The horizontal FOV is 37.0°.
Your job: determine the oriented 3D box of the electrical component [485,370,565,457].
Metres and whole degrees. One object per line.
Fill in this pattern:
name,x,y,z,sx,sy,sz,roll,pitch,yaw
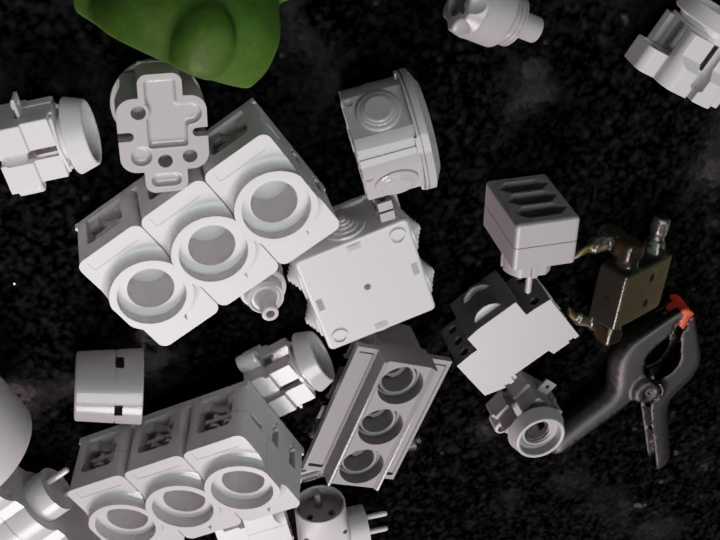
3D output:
electrical component,0.140,0.121,0.892,0.048,0.055,0.066,30,110,-31

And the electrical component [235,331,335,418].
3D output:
electrical component,-0.053,0.076,0.812,0.055,0.048,0.066,-27,127,12

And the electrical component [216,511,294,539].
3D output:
electrical component,-0.089,0.205,0.885,0.056,0.050,0.089,-16,126,-5

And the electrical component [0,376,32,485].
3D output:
electrical component,-0.279,0.111,0.738,0.099,0.099,0.064,-29,133,4

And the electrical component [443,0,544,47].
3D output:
electrical component,0.089,-0.164,0.691,0.062,0.043,0.043,14,118,-26

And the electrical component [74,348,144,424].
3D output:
electrical component,-0.181,0.083,0.773,0.047,0.055,0.055,2,123,-13

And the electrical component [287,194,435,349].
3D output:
electrical component,0.000,0.000,0.772,0.100,0.048,0.099,-22,125,-2

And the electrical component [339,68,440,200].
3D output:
electrical component,0.020,-0.087,0.701,0.051,0.080,0.080,-15,126,0

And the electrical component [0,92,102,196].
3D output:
electrical component,-0.193,-0.080,0.664,0.055,0.048,0.066,-12,126,0

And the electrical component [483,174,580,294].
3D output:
electrical component,0.122,-0.020,0.785,0.047,0.065,0.076,-8,125,-11

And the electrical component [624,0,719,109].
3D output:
electrical component,0.229,-0.152,0.733,0.078,0.058,0.057,18,119,-26

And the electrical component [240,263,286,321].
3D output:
electrical component,-0.068,0.013,0.753,0.035,0.061,0.035,-8,125,-12

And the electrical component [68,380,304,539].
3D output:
electrical component,-0.129,0.154,0.808,0.150,0.061,0.089,-20,128,17

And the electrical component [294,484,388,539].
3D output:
electrical component,-0.014,0.223,0.923,0.079,0.043,0.077,-10,125,-10

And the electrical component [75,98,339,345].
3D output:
electrical component,-0.101,-0.028,0.716,0.150,0.061,0.089,-34,126,8

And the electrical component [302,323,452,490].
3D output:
electrical component,0.009,0.103,0.836,0.079,0.063,0.121,11,119,-23

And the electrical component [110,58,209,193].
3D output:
electrical component,-0.124,-0.096,0.665,0.058,0.057,0.078,-6,125,-12

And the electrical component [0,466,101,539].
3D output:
electrical component,-0.244,0.175,0.817,0.074,0.052,0.138,-35,126,8
